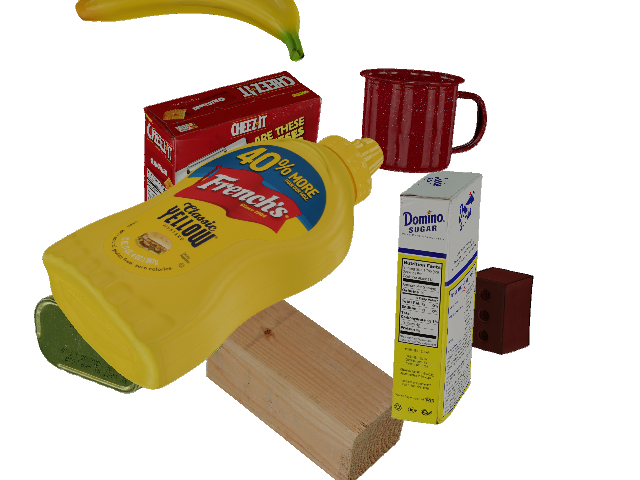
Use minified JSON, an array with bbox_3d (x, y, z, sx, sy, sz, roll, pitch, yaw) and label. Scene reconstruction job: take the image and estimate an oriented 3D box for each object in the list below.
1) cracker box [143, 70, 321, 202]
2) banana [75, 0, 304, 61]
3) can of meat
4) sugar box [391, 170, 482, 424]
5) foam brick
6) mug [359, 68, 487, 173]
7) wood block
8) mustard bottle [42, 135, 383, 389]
[{"bbox_3d":[-0.092,-0.048,1.065,0.163,0.214,0.072,-20,45,-30],"label":"cracker box"},{"bbox_3d":[-0.097,-0.191,0.854,0.198,0.069,0.037,12,-41,16],"label":"banana"},{"bbox_3d":[-0.132,0.058,0.733,0.102,0.057,0.083,13,22,31],"label":"can of meat"},{"bbox_3d":[0.088,0.041,0.811,0.048,0.176,0.093,5,16,21],"label":"sugar box"},{"bbox_3d":[0.183,0.072,1.105,0.053,0.078,0.051,13,18,42],"label":"foam brick"},{"bbox_3d":[0.091,-0.107,0.956,0.117,0.081,0.093,2,16,-6],"label":"mug"},{"bbox_3d":[-0.017,0.151,1.131,0.206,0.090,0.090,34,49,27],"label":"wood block"},{"bbox_3d":[-0.040,-0.005,0.560,0.191,0.058,0.096,-32,48,-29],"label":"mustard bottle"}]
